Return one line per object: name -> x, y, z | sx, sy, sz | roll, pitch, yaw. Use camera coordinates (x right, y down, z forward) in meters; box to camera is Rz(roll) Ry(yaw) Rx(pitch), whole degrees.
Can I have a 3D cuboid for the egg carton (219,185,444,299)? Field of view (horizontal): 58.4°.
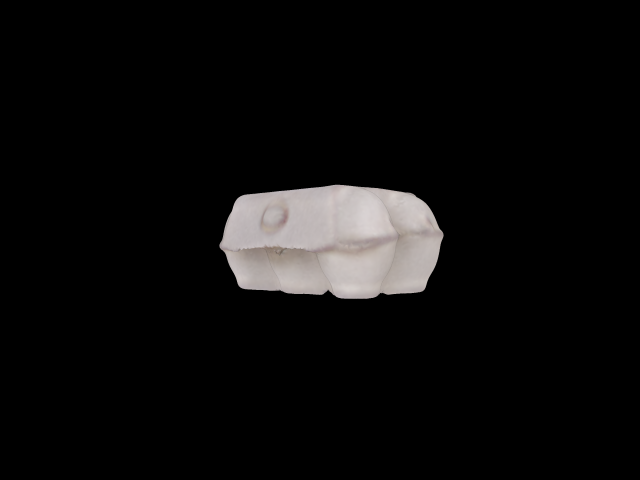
egg carton -> 0.004, 0.001, 0.400 | 0.149, 0.069, 0.108 | 0, 0, 44
